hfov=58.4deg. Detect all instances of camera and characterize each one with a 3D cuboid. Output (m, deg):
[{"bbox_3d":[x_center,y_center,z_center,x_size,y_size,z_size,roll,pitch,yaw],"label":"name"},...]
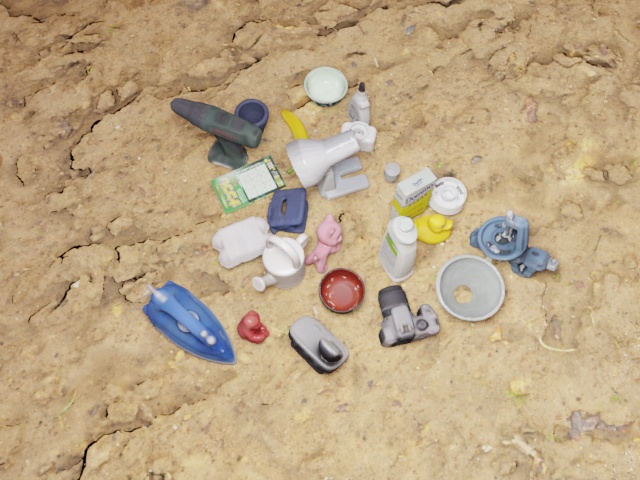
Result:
[{"bbox_3d":[0.201,0.173,1.363,0.143,0.101,0.137,-13,70,-5],"label":"camera"}]

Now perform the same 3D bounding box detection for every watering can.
[{"bbox_3d":[-0.089,0.051,1.356,0.101,0.194,0.173,17,70,6],"label":"watering can"}]

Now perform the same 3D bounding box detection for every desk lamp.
[{"bbox_3d":[0.022,-0.192,1.438,0.203,0.213,0.118,-18,70,-7],"label":"desk lamp"}]

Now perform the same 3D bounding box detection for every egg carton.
[{"bbox_3d":[-0.191,0.005,1.438,0.150,0.069,0.107,-23,71,-9],"label":"egg carton"}]

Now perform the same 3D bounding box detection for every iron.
[{"bbox_3d":[-0.299,0.194,1.328,0.258,0.141,0.119,36,73,12],"label":"iron"}]

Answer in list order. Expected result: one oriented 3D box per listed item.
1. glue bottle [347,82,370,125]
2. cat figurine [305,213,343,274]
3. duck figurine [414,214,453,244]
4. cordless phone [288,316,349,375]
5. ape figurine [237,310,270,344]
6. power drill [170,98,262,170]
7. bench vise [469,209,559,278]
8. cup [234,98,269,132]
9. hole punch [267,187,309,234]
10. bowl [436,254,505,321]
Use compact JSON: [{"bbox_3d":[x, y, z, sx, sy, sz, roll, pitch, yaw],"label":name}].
[{"bbox_3d":[0.107,-0.364,1.525,0.037,0.173,0.078,-28,72,-10],"label":"glue bottle"},{"bbox_3d":[0.013,0.005,1.415,0.067,0.118,0.128,27,71,10],"label":"cat figurine"},{"bbox_3d":[0.286,-0.037,1.451,0.104,0.086,0.077,5,69,1],"label":"duck figurine"},{"bbox_3d":[-0.005,0.227,1.295,0.147,0.185,0.094,39,74,13],"label":"cordless phone"},{"bbox_3d":[-0.160,0.202,1.353,0.076,0.092,0.078,0,69,0],"label":"ape figurine"},{"bbox_3d":[-0.257,-0.268,1.466,0.229,0.208,0.076,16,70,6],"label":"power drill"},{"bbox_3d":[0.479,-0.004,1.369,0.207,0.220,0.121,11,70,4],"label":"bench vise"},{"bbox_3d":[-0.178,-0.307,1.542,0.091,0.095,0.117,-8,70,-3],"label":"cup"},{"bbox_3d":[-0.083,-0.076,1.458,0.101,0.091,0.108,5,69,1],"label":"hole punch"},{"bbox_3d":[0.359,0.124,1.397,0.167,0.075,0.167,0,69,0],"label":"bowl"}]
